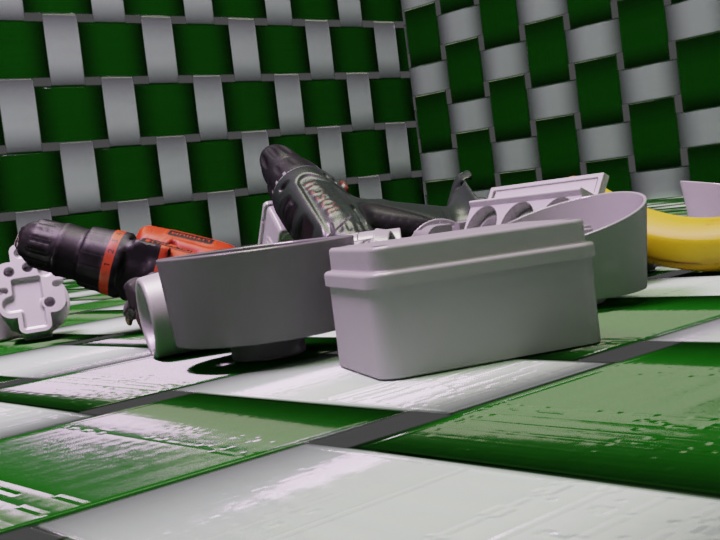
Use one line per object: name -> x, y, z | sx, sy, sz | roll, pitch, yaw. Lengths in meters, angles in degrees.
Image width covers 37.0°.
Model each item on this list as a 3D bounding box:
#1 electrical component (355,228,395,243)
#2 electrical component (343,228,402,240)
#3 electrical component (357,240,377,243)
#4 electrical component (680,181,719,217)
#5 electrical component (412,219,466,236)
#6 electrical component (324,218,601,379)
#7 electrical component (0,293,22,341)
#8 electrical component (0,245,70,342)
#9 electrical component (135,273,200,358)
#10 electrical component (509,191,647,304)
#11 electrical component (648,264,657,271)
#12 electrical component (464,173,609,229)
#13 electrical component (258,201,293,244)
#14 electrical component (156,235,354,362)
electrical component -> 0.000, 0.000, 0.813 | 0.057, 0.058, 0.078 | -9, 3, 11
electrical component -> 0.008, -0.005, 0.905 | 0.059, 0.053, 0.095 | -7, 3, 2
electrical component -> -0.020, 0.003, 0.743 | 0.079, 0.043, 0.077 | -41, 22, -27
electrical component -> 0.312, -0.047, 0.864 | 0.099, 0.064, 0.099 | -8, 2, 0
electrical component -> 0.071, -0.012, 0.870 | 0.078, 0.058, 0.057 | -8, 6, -13
electrical component -> 0.047, 0.011, 0.506 | 0.113, 0.057, 0.078 | -8, 3, -18
electrical component -> -0.326, 0.031, 0.969 | 0.054, 0.059, 0.095 | -6, 3, 14
electrical component -> -0.276, 0.024, 0.910 | 0.058, 0.078, 0.057 | -9, -18, -14
electrical component -> -0.108, 0.024, 0.656 | 0.047, 0.055, 0.055 | -13, 5, -20
electrical component -> 0.125, -0.011, 0.648 | 0.099, 0.064, 0.099 | -7, 3, 0
electrical component -> 0.192, -0.017, 0.821 | 0.078, 0.040, 0.040 | -6, 3, 22
electrical component -> 0.132, -0.021, 0.767 | 0.063, 0.078, 0.121 | 24, -13, -28
electrical component -> -0.059, -0.029, 1.151 | 0.100, 0.099, 0.048 | -9, 44, -23
electrical component -> -0.053, 0.017, 0.587 | 0.108, 0.060, 0.108 | -7, 3, 0
